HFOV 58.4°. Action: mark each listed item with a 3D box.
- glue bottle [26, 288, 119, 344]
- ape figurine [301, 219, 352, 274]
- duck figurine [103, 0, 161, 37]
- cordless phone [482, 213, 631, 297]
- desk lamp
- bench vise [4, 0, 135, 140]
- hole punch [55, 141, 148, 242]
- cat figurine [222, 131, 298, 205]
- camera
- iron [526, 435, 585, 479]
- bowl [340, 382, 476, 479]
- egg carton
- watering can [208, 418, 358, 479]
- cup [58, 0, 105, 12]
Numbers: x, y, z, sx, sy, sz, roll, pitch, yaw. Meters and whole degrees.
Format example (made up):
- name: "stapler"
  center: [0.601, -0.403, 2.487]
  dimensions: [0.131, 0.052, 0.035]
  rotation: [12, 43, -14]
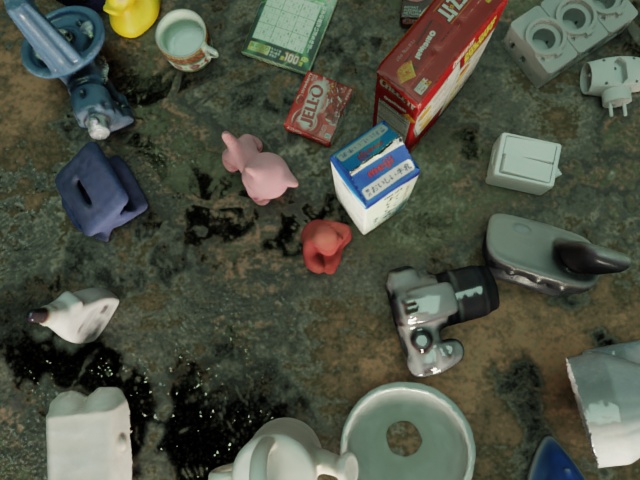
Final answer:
- name: "glue bottle"
  center: [-0.320, 0.096, 0.731]
  dimensions: [0.037, 0.173, 0.078]
  rotation: [31, 85, 8]
- name: "ape figurine"
  center: [0.007, 0.003, 0.765]
  dimensions: [0.078, 0.092, 0.076]
  rotation: [-31, 81, -1]
- name: "duck figurine"
  center: [-0.281, -0.361, 0.834]
  dimensions: [0.077, 0.086, 0.105]
  rotation: [22, 84, 6]
- name: "cordless phone"
  center: [0.283, 0.010, 0.699]
  dimensions: [0.147, 0.185, 0.094]
  rotation: [14, 83, 6]
- name: "desk lamp"
  center: [0.369, 0.173, 0.658]
  dimensions: [0.203, 0.213, 0.118]
  rotation: [-13, 82, 2]
- name: "bench vise"
  center: [-0.325, -0.245, 0.754]
  dimensions: [0.121, 0.220, 0.207]
  rotation: [-42, 82, -2]
- name: "hole punch"
  center: [-0.310, -0.065, 0.794]
  dimensions: [0.101, 0.091, 0.108]
  rotation: [-33, 81, -1]
- name: "cat figurine"
  center: [-0.086, -0.098, 0.771]
  dimensions: [0.067, 0.118, 0.127]
  rotation: [-43, 82, -2]
- name: "camera"
  center: [0.163, 0.093, 0.738]
  dimensions: [0.137, 0.101, 0.143]
  rotation: [-15, 82, 2]
- name: "iron"
  center: [0.306, 0.375, 0.671]
  dimensions: [0.118, 0.141, 0.258]
  rotation: [-7, 82, 3]
- name: "bowl"
  center: [0.109, 0.263, 0.732]
  dimensions: [0.167, 0.075, 0.167]
  rotation: [0, 82, 4]
- name: "egg carton"
  center: [-0.303, 0.273, 0.759]
  dimensions: [0.107, 0.069, 0.150]
  rotation: [-7, 82, 3]
- name: "watering can"
  center: [-0.046, 0.275, 0.680]
  dimensions: [0.173, 0.194, 0.101]
  rotation: [-29, 81, 0]
- name: "cup"
  center: [-0.363, -0.384, 0.838]
  dimensions: [0.117, 0.095, 0.092]
  rotation: [44, 87, 8]
